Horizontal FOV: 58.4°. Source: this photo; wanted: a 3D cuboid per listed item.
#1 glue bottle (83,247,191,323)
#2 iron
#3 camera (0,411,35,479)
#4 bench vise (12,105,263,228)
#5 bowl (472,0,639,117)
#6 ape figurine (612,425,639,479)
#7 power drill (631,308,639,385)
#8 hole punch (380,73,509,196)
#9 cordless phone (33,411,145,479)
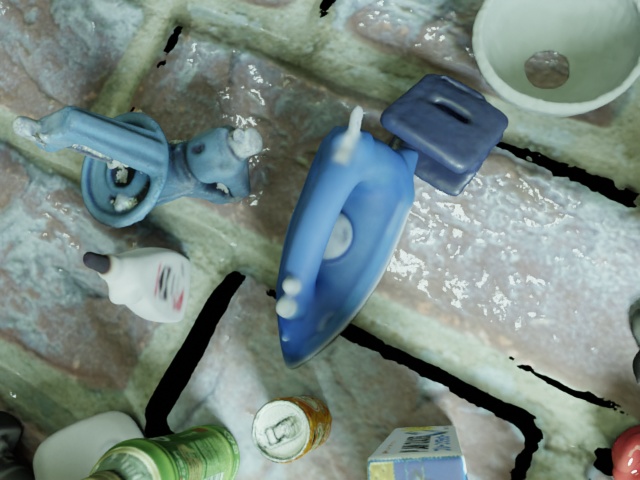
[{"bbox_3d":[-0.180,0.037,0.566,0.037,0.173,0.078,-1,77,12],"label":"glue bottle"},{"bbox_3d":[0.005,0.002,0.552,0.118,0.141,0.258,19,82,15],"label":"iron"},{"bbox_3d":[-0.356,0.269,0.586,0.136,0.101,0.143,30,85,17],"label":"camera"},{"bbox_3d":[-0.174,-0.095,0.570,0.207,0.220,0.121,-30,73,4],"label":"bench vise"},{"bbox_3d":[0.239,-0.193,0.584,0.167,0.075,0.167,-3,77,11],"label":"bowl"},{"bbox_3d":[0.293,0.188,0.476,0.077,0.092,0.076,40,88,17],"label":"ape figurine"},{"bbox_3d":[0.323,0.063,0.437,0.229,0.209,0.075,-26,73,5],"label":"power drill"},{"bbox_3d":[0.125,-0.117,0.581,0.108,0.091,0.101,36,86,17],"label":"hole punch"},{"bbox_3d":[-0.222,0.239,0.521,0.094,0.185,0.147,-37,73,2],"label":"cordless phone"}]
